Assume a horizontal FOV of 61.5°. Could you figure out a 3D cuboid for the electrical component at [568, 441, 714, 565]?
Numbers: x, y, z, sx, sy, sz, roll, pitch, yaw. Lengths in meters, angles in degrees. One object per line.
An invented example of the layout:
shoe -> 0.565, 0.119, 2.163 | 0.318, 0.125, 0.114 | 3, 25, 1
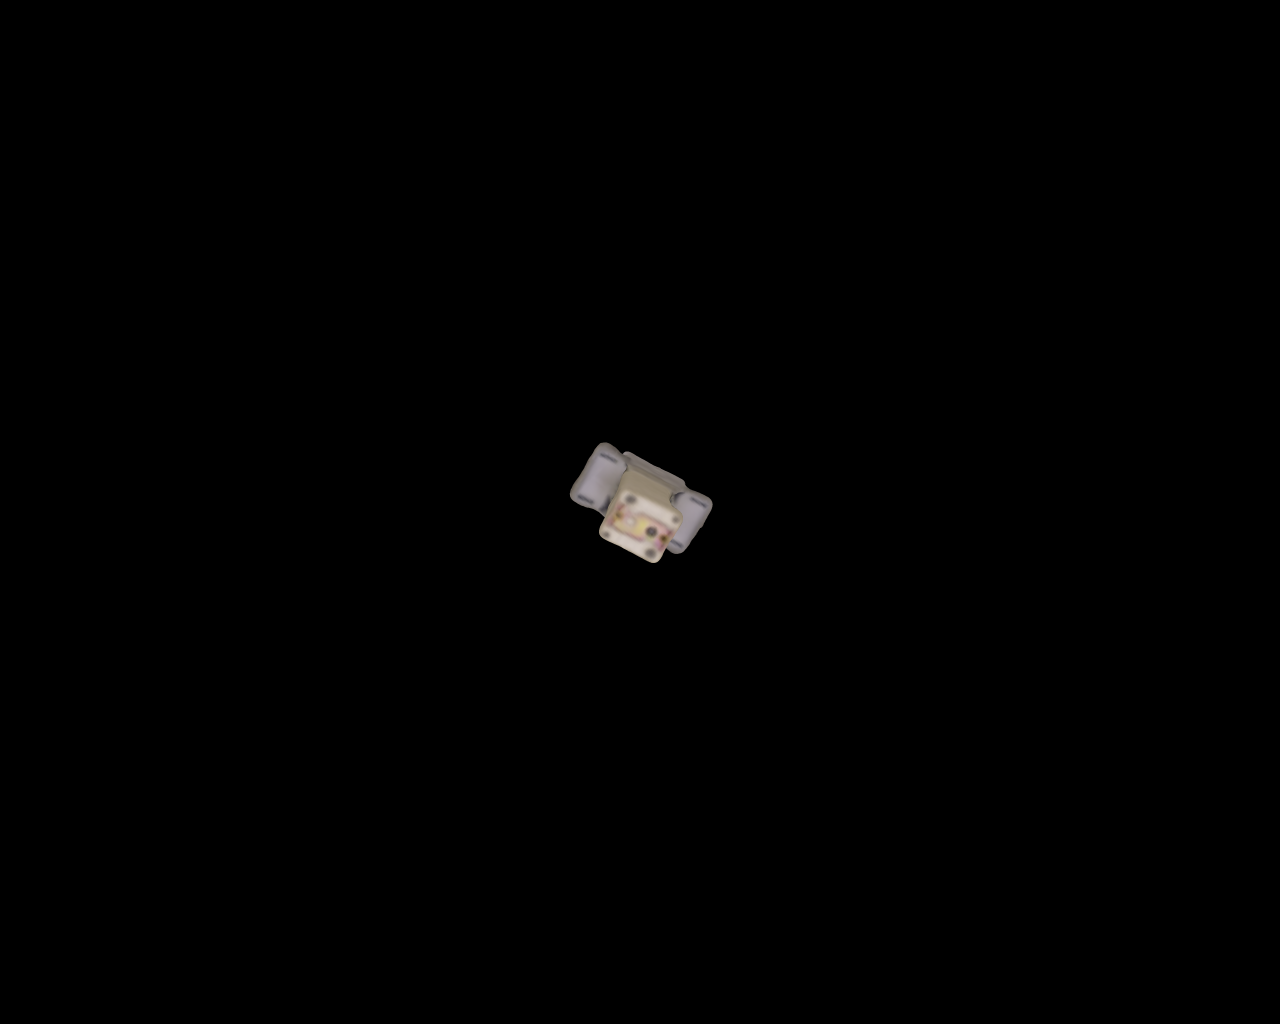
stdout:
electrical component -> 0.001, -0.003, 0.650 | 0.081, 0.042, 0.064 | 26, 21, -11
